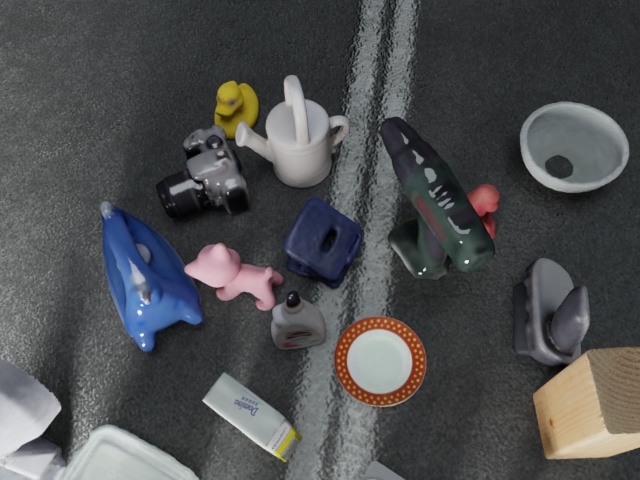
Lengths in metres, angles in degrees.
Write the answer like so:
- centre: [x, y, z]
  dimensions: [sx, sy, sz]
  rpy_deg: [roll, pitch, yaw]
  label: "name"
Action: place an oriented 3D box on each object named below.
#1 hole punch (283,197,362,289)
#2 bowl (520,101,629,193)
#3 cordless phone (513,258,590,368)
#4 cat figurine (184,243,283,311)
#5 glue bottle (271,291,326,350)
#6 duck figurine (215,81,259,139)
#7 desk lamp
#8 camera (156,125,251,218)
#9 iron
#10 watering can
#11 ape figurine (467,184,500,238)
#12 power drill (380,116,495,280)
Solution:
- centre: [0.008, 0.003, 0.865]
  dimensions: [0.101, 0.091, 0.109]
  rpy_deg: [22, 66, 13]
  label: "hole punch"
- centre: [0.401, -0.138, 0.930]
  dimensions: [0.167, 0.075, 0.167]
  rpy_deg: [-1, 63, 2]
  label: "bowl"
- centre: [0.323, 0.081, 0.759]
  dimensions: [0.094, 0.185, 0.147]
  rpy_deg: [2, 63, 4]
  label: "cordless phone"
- centre: [-0.124, 0.045, 0.834]
  dimensions: [0.127, 0.118, 0.067]
  rpy_deg: [9, 64, 7]
  label: "cat figurine"
- centre: [-0.032, 0.105, 0.768]
  dimensions: [0.078, 0.173, 0.037]
  rpy_deg: [-12, 63, -3]
  label: "glue bottle"
- centre: [-0.150, -0.240, 0.998]
  dimensions: [0.077, 0.086, 0.105]
  rpy_deg: [19, 65, 12]
  label: "duck figurine"
- centre: [-0.391, 0.258, 0.682]
  dimensions: [0.117, 0.214, 0.203]
  rpy_deg: [19, 65, 12]
  label: "desk lamp"
- centre: [-0.196, -0.105, 0.922]
  dimensions: [0.137, 0.101, 0.143]
  rpy_deg: [-23, 64, -9]
  label: "camera"
- centre: [-0.274, 0.024, 0.837]
  dimensions: [0.119, 0.141, 0.258]
  rpy_deg: [-29, 65, -12]
  label: "iron"
- centre: [-0.041, -0.170, 0.897]
  dimensions: [0.173, 0.194, 0.100]
  rpy_deg: [-31, 66, -13]
  label: "watering can"
- centre: [0.250, -0.051, 0.882]
  dimensions: [0.076, 0.092, 0.078]
  rpy_deg: [32, 69, 17]
  label: "ape figurine"
- centre: [0.150, -0.037, 0.814]
  dimensions: [0.076, 0.208, 0.229]
  rpy_deg: [-30, 65, -12]
  label: "power drill"
